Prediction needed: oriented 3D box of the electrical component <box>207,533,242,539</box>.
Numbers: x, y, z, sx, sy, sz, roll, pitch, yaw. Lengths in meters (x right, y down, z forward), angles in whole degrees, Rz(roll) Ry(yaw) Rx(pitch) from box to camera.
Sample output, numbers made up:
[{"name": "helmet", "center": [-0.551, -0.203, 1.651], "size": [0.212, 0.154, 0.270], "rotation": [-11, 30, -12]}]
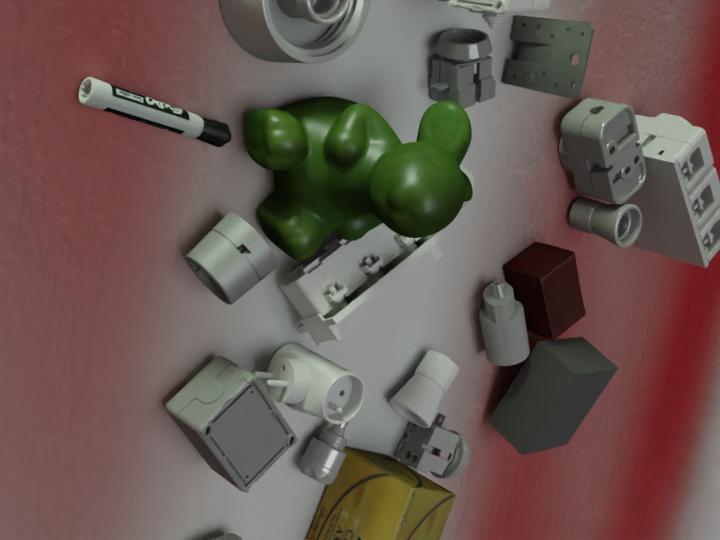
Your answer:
[{"name": "electrical component", "center": [-0.127, 0.243, 0.883], "size": [0.078, 0.040, 0.040], "rotation": [-7, 110, -39]}]

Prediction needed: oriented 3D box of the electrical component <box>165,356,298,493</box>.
[{"name": "electrical component", "center": [-0.100, 0.124, 0.848], "size": [0.062, 0.061, 0.096], "rotation": [-44, 130, -21]}]

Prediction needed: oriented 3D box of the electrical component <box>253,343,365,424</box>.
[{"name": "electrical component", "center": [-0.050, 0.090, 0.870], "size": [0.079, 0.077, 0.044], "rotation": [10, 99, -43]}]

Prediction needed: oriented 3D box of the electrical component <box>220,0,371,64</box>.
[{"name": "electrical component", "center": [-0.040, -0.201, 0.781], "size": [0.108, 0.060, 0.108], "rotation": [-16, 116, -37]}]

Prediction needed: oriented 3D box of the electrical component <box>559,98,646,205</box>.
[{"name": "electrical component", "center": [0.236, -0.117, 1.056], "size": [0.054, 0.059, 0.095], "rotation": [-40, 128, -24]}]

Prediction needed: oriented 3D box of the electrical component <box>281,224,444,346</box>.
[{"name": "electrical component", "center": [0.000, 0.000, 0.884], "size": [0.121, 0.079, 0.063], "rotation": [-38, 98, -25]}]

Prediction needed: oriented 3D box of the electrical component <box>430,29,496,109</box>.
[{"name": "electrical component", "center": [0.088, -0.172, 0.916], "size": [0.066, 0.048, 0.055], "rotation": [-24, 128, -32]}]

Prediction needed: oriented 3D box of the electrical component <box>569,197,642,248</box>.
[{"name": "electrical component", "center": [0.245, -0.051, 1.084], "size": [0.044, 0.065, 0.044], "rotation": [-15, 114, -37]}]

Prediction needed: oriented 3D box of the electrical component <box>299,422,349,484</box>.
[{"name": "electrical component", "center": [-0.027, 0.155, 0.943], "size": [0.035, 0.035, 0.061], "rotation": [33, 81, -43]}]

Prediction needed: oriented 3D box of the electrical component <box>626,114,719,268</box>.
[{"name": "electrical component", "center": [0.326, -0.085, 1.126], "size": [0.061, 0.089, 0.150], "rotation": [-46, 130, -19]}]

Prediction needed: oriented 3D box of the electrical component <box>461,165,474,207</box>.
[{"name": "electrical component", "center": [0.070, -0.075, 0.941], "size": [0.046, 0.040, 0.040], "rotation": [5, 102, -37]}]

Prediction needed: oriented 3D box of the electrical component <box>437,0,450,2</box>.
[{"name": "electrical component", "center": [0.094, -0.281, 0.875], "size": [0.074, 0.052, 0.138], "rotation": [25, 89, -44]}]

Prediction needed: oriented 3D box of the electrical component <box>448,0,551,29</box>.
[{"name": "electrical component", "center": [0.112, -0.235, 0.828], "size": [0.061, 0.062, 0.096], "rotation": [-14, 115, -37]}]

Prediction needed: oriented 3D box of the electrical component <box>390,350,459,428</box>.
[{"name": "electrical component", "center": [0.063, 0.108, 1.001], "size": [0.065, 0.044, 0.044], "rotation": [-56, 133, -17]}]

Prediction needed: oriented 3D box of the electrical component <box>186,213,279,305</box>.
[{"name": "electrical component", "center": [-0.097, -0.007, 0.809], "size": [0.047, 0.055, 0.055], "rotation": [-44, 129, -16]}]

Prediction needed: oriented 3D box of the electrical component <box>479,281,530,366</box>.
[{"name": "electrical component", "center": [0.138, 0.047, 1.042], "size": [0.043, 0.043, 0.081], "rotation": [-31, 124, -29]}]

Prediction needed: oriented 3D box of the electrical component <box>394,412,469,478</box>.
[{"name": "electrical component", "center": [0.071, 0.171, 1.029], "size": [0.055, 0.048, 0.066], "rotation": [28, 86, -36]}]
